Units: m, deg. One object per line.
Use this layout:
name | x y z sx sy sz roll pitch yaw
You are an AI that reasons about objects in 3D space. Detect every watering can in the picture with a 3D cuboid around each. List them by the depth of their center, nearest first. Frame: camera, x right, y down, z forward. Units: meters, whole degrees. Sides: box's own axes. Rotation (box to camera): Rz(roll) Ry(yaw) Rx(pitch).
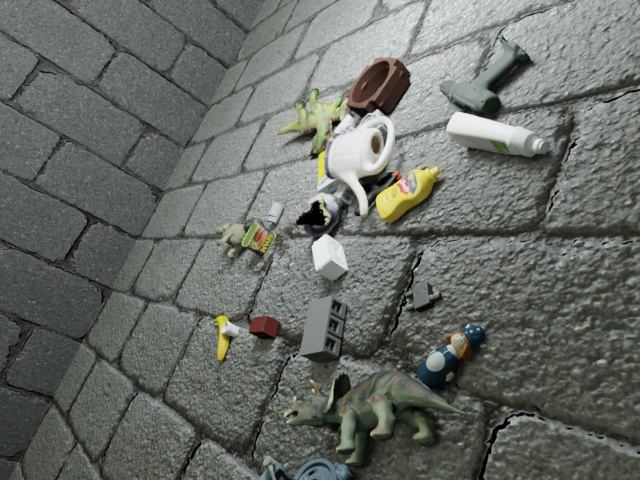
watering can | 0.102 -0.217 1.500 0.224 0.102 0.354 -2 59 41

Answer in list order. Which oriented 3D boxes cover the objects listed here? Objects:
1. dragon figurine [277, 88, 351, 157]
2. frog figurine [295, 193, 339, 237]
dragon figurine | -0.025 -0.424 1.948 0.404 0.121 0.248 -31 47 38
frog figurine | 0.005 -0.081 1.609 0.160 0.123 0.136 -29 -38 -75
